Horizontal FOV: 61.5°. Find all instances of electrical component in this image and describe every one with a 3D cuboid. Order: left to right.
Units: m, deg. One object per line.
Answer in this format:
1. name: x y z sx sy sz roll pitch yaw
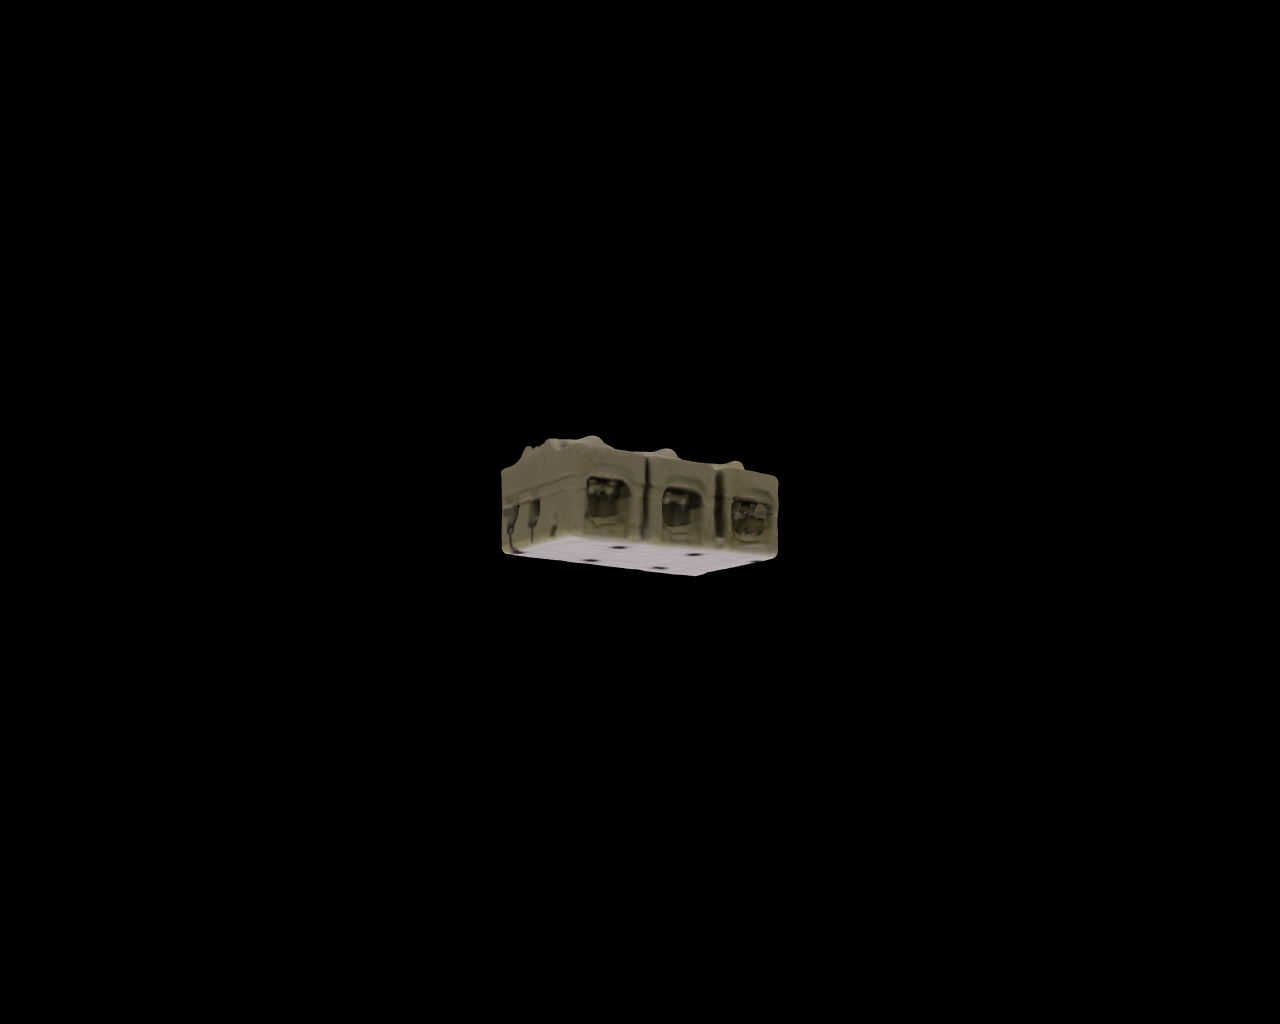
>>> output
1. electrical component: 0.001 -0.003 0.650 0.150 0.061 0.089 8 -14 -35
